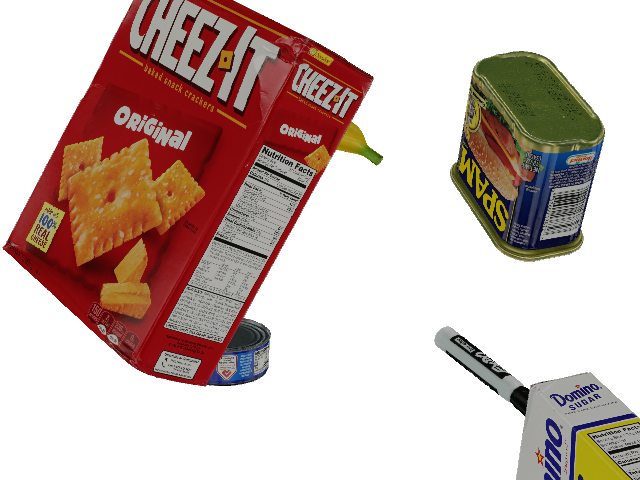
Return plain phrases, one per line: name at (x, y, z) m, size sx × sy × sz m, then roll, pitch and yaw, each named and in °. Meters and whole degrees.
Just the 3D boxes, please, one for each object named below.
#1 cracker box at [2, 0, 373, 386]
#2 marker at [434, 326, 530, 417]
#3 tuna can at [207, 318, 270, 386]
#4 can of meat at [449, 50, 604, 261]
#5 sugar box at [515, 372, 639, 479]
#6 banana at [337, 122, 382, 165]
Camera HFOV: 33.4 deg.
cracker box at (-0.089, -0.045, 0.658) m, size 0.164 × 0.214 × 0.072 m, roll 34°, pitch 8°, yaw 40°
marker at (0.127, 0.100, 0.799) m, size 0.020 × 0.020 × 0.121 m, roll 0°, pitch 23°, yaw -32°
tuna can at (-0.086, 0.093, 0.909) m, size 0.086 × 0.034 × 0.086 m, roll 3°, pitch 14°, yaw -1°
can of meat at (0.123, -0.053, 0.641) m, size 0.057 × 0.084 × 0.102 m, roll -10°, pitch 43°, yaw -15°
sugar box at (0.156, 0.149, 0.510) m, size 0.048 × 0.093 × 0.176 m, roll -9°, pitch 28°, yaw -22°
banana at (-0.027, -0.103, 1.108) m, size 0.197 × 0.037 × 0.070 m, roll -9°, pitch 47°, yaw -31°
